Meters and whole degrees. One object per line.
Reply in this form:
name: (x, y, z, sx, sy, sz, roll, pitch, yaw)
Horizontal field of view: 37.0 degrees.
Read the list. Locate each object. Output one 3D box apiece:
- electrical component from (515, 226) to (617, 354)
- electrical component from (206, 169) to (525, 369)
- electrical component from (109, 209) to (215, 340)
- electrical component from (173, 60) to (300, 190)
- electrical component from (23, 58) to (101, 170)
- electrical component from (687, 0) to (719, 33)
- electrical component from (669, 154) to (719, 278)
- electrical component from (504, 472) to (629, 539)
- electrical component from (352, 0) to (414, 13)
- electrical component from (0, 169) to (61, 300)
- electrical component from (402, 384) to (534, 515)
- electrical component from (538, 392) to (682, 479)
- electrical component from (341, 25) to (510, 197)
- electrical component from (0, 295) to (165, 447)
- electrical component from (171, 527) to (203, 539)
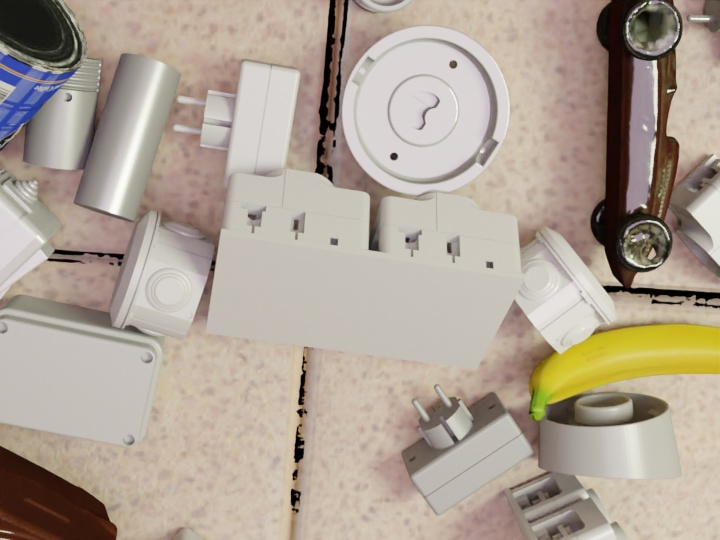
electrical component: (0.135, 0.014, 0.737, 0.051, 0.080, 0.080, -38, 104, 9)
electrical component: (0.000, 0.000, 0.701, 0.186, 0.060, 0.105, 8, 142, -8)
electrical component: (-0.131, 0.004, 0.708, 0.051, 0.080, 0.080, 18, 100, -15)
electrical component: (-0.084, -0.097, 0.705, 0.076, 0.047, 0.083, 9, 102, -8)
electrical component: (-0.192, -0.108, 0.693, 0.043, 0.043, 0.081, 7, 102, -7)
electrical component: (0.259, -0.178, 0.724, 0.079, 0.043, 0.077, 0, 103, -6)
electrical component: (0.262, -0.028, 0.755, 0.056, 0.050, 0.089, -44, 103, 5)
electrical component: (0.177, 0.248, 0.781, 0.060, 0.105, 0.186, -24, 104, 0)
electrical component: (0.014, -0.187, 0.690, 0.045, 0.055, 0.045, -1, 103, -6)
electrical component: (-0.238, -0.018, 0.699, 0.096, 0.061, 0.061, -42, 104, 5)
electrical component: (0.066, 0.116, 0.769, 0.083, 0.047, 0.075, -34, 104, 2)
electrical component: (0.174, 0.122, 0.758, 0.099, 0.099, 0.064, -7, 97, -4)
electrical component: (0.039, -0.106, 0.708, 0.108, 0.060, 0.108, -1, 103, -5)
electrical component: (-0.194, 0.068, 0.726, 0.113, 0.057, 0.078, 13, 101, -9)
electrical component: (-0.124, 0.264, 0.779, 0.109, 0.056, 0.108, 43, 95, -13)
